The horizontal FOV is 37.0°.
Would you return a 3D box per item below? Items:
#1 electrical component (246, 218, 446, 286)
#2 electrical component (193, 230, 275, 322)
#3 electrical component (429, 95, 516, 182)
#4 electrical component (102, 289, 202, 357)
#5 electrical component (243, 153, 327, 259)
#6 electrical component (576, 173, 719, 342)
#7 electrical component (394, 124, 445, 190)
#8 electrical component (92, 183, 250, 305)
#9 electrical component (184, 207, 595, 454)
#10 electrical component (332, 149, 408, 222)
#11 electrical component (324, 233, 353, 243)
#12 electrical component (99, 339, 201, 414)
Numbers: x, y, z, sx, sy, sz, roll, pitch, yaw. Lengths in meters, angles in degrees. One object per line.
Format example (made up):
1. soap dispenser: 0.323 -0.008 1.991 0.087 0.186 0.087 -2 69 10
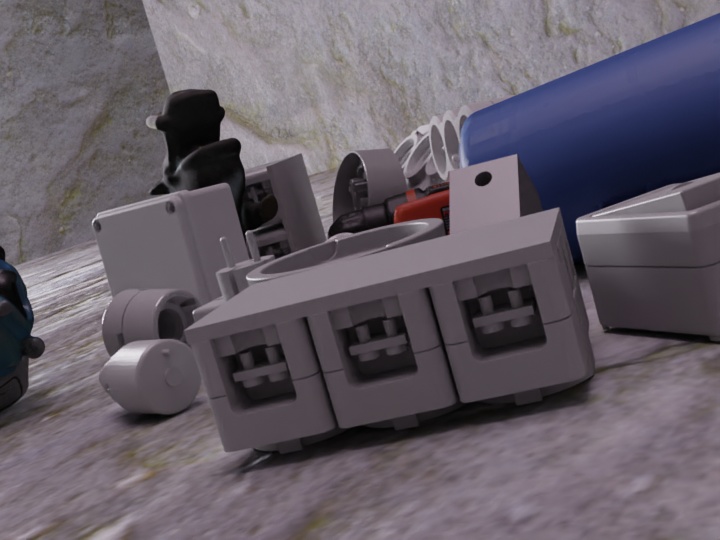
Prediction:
1. electrical component: 0.000 0.017 0.571 0.108 0.060 0.108 -16 8 2
2. electrical component: -0.066 0.014 0.662 0.066 0.076 0.047 -12 8 26
3. electrical component: 0.103 -0.099 0.790 0.074 0.052 0.138 -13 5 -9
4. electrical component: -0.136 0.039 0.720 0.047 0.055 0.055 -6 12 37
5. electrical component: -0.083 -0.048 1.031 0.060 0.105 0.186 -15 8 7
6. electrical component: 0.141 -0.010 0.471 0.062 0.061 0.096 -19 8 -23
7. electrical component: 0.083 -0.095 1.028 0.089 0.062 0.150 -61 19 -9
8. electrical component: -0.138 -0.002 0.810 0.109 0.108 0.056 -9 8 41
9. electrical component: 0.017 0.028 0.455 0.150 0.061 0.089 -14 8 15
10. electrical component: 0.009 -0.064 1.003 0.064 0.099 0.099 -11 7 -12
11. electrical component: 0.000 0.000 0.757 0.048 0.048 0.062 -19 16 -23
12. electrical component: -0.121 0.059 0.593 0.040 0.040 0.078 -23 10 -40
